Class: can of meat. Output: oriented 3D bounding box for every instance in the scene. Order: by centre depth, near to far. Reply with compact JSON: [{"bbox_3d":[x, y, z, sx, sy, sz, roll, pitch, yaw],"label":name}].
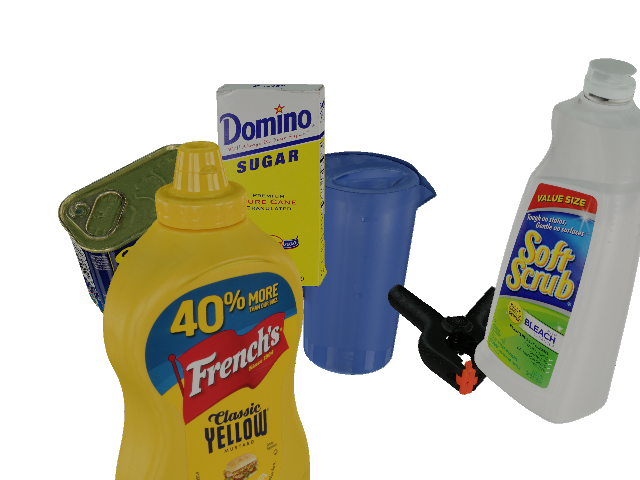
[{"bbox_3d":[-0.114,-0.002,0.710,0.102,0.084,0.057,-30,55,-21],"label":"can of meat"}]

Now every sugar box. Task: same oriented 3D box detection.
[{"bbox_3d":[-0.043,-0.049,0.947,0.093,0.176,0.048,1,16,7],"label":"sugar box"}]

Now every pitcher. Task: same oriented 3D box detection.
[{"bbox_3d":[0.029,0.026,1.228,0.144,0.243,0.149,-17,32,-40],"label":"pitcher"}]

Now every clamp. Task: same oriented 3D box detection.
[{"bbox_3d":[0.144,0.092,1.074,0.120,0.039,0.171,-8,32,-8],"label":"clamp"}]

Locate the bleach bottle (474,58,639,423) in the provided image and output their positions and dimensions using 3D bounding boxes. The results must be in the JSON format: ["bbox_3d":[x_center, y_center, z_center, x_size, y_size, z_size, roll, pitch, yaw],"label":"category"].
[{"bbox_3d":[0.168,-0.002,0.721,0.068,0.251,0.103,-16,35,-29],"label":"bleach bottle"}]

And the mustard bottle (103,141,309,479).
[{"bbox_3d":[-0.052,0.049,0.498,0.096,0.192,0.058,-12,21,-31],"label":"mustard bottle"}]
